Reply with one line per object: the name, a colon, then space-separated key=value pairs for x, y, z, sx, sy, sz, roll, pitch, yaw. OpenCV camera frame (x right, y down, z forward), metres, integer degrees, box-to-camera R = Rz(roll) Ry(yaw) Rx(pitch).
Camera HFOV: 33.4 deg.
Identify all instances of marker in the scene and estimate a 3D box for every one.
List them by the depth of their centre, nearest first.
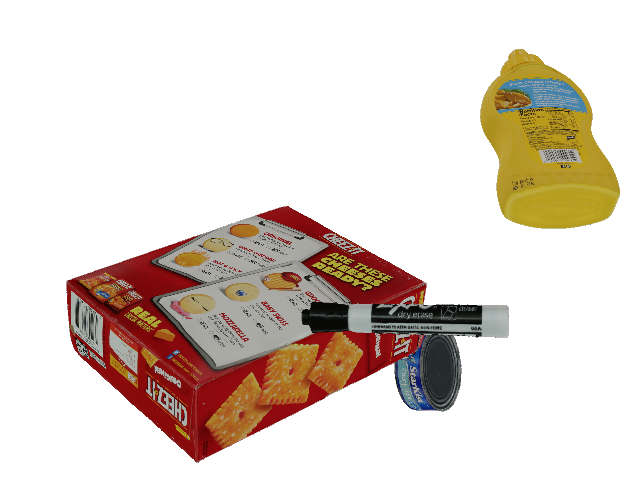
marker: x=0.049 y=0.046 z=0.625 sx=0.121 sy=0.020 sz=0.020 roll=0 pitch=0 yaw=9

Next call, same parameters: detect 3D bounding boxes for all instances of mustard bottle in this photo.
mustard bottle: x=0.190 y=-0.098 z=0.927 sx=0.096 sy=0.191 sz=0.058 roll=-2 pitch=-40 yaw=-4

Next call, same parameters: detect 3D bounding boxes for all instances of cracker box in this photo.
cracker box: x=-0.054 y=0.059 z=0.794 sx=0.213 sy=0.072 sz=0.164 roll=-20 pitch=37 yaw=-38

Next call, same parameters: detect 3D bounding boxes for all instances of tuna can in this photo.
tuna can: x=0.109 y=0.130 z=1.082 sx=0.034 sy=0.086 sz=0.086 roll=-5 pitch=-3 yaw=33
